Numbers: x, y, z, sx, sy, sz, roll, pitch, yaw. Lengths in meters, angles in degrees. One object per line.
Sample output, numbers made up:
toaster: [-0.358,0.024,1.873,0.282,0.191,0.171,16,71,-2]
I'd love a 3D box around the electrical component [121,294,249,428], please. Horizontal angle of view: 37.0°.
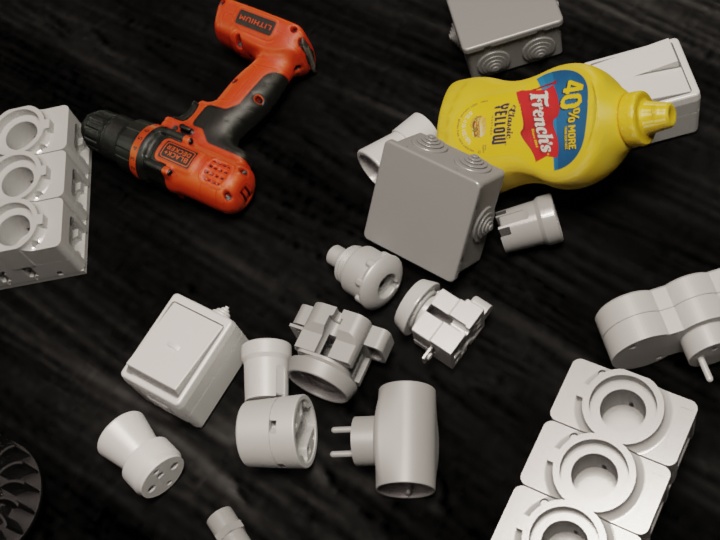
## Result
electrical component: [-0.135,0.065,0.856,0.062,0.061,0.096,24,71,24]

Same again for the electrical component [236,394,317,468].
electrical component: [-0.063,0.123,0.812,0.047,0.055,0.055,-5,62,16]

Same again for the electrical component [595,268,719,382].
electrical component: [0.248,0.045,0.774,0.138,0.052,0.073,-18,60,4]

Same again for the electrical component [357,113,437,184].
electrical component: [0.036,-0.103,0.913,0.065,0.044,0.044,-40,61,-14]

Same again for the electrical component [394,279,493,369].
electrical component: [0.061,0.039,0.830,0.055,0.048,0.066,33,75,19]

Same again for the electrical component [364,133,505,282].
electrical component: [0.059,-0.052,0.850,0.100,0.099,0.048,28,33,25]

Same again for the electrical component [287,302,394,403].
electrical component: [-0.021,0.066,0.830,0.078,0.058,0.057,16,65,21]

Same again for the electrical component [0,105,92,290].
electrical component: [-0.297,-0.068,0.967,0.089,0.061,0.150,-10,61,9]

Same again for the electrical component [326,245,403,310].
electrical component: [0.000,0.000,0.867,0.062,0.048,0.048,31,74,35]

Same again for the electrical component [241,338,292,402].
electrical component: [-0.073,0.081,0.845,0.040,0.040,0.046,-7,66,11]

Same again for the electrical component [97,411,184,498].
electrical component: [-0.170,0.143,0.833,0.055,0.045,0.045,38,77,27]

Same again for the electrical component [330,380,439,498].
electrical component: [0.017,0.126,0.795,0.079,0.043,0.077,-4,62,12]

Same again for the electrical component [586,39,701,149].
electrical component: [0.221,-0.140,0.874,0.096,0.061,0.061,-15,60,6]

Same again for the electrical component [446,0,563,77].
electrical component: [0.126,-0.223,0.948,0.100,0.048,0.099,-16,60,6]

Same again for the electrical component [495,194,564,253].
electrical component: [0.134,-0.036,0.854,0.046,0.040,0.040,-15,60,12]

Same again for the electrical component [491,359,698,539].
electrical component: [0.161,0.147,0.737,0.089,0.061,0.150,21,70,23]
